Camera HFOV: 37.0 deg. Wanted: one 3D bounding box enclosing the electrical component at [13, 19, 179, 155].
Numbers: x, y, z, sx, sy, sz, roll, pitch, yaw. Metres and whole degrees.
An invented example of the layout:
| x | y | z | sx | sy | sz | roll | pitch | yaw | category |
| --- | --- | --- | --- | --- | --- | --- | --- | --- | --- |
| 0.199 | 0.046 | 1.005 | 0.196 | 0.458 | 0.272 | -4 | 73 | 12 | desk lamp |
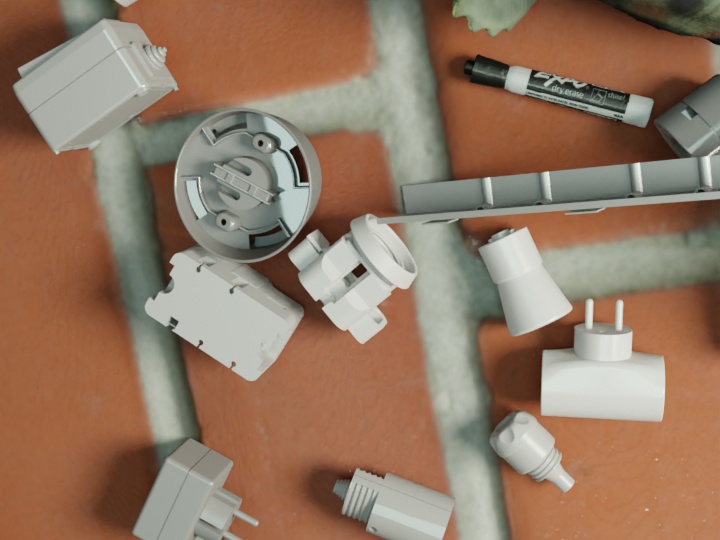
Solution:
| x | y | z | sx | sy | sz | roll | pitch | yaw | category |
| --- | --- | --- | --- | --- | --- | --- | --- | --- | --- |
| -0.172 | -0.129 | 0.718 | 0.096 | 0.062 | 0.061 | -32 | 93 | 14 | electrical component |

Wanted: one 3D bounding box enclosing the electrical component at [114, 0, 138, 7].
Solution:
| x | y | z | sx | sy | sz | roll | pitch | yaw | category |
| --- | --- | --- | --- | --- | --- | --- | --- | --- | --- |
| -0.153 | -0.208 | 0.709 | 0.066 | 0.048 | 0.055 | 43 | 97 | 1 | electrical component |

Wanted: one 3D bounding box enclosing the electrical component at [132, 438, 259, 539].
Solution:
| x | y | z | sx | sy | sz | roll | pitch | yaw | category |
| --- | --- | --- | --- | --- | --- | --- | --- | --- | --- |
| -0.110 | 0.170 | 0.766 | 0.077 | 0.047 | 0.065 | 27 | 103 | 6 | electrical component |

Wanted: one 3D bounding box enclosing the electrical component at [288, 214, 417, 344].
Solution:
| x | y | z | sx | sy | sz | roll | pitch | yaw | category |
| --- | --- | --- | --- | --- | --- | --- | --- | --- | --- |
| 0.000 | 0.000 | 0.711 | 0.057 | 0.058 | 0.078 | -39 | 91 | 17 | electrical component |

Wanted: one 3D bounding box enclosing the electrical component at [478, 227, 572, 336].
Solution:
| x | y | z | sx | sy | sz | roll | pitch | yaw | category |
| --- | --- | --- | --- | --- | --- | --- | --- | --- | --- |
| 0.105 | 0.005 | 0.702 | 0.044 | 0.044 | 0.065 | -25 | 90 | 14 | electrical component |

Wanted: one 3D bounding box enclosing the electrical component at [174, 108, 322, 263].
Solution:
| x | y | z | sx | sy | sz | roll | pitch | yaw | category |
| --- | --- | --- | --- | --- | --- | --- | --- | --- | --- |
| -0.073 | -0.057 | 0.711 | 0.099 | 0.064 | 0.099 | 2 | 100 | 10 | electrical component |

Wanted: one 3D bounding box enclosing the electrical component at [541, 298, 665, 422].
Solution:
| x | y | z | sx | sy | sz | roll | pitch | yaw | category |
| --- | --- | --- | --- | --- | --- | --- | --- | --- | --- |
| 0.157 | 0.058 | 0.699 | 0.077 | 0.043 | 0.079 | 2 | 100 | 10 | electrical component |

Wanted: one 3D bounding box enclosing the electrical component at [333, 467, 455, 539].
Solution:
| x | y | z | sx | sy | sz | roll | pitch | yaw | category |
| --- | --- | --- | --- | --- | --- | --- | --- | --- | --- |
| 0.021 | 0.163 | 0.743 | 0.081 | 0.043 | 0.043 | 20 | 103 | 7 | electrical component |

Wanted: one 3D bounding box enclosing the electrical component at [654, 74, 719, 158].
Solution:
| x | y | z | sx | sy | sz | roll | pitch | yaw | category |
| --- | --- | --- | --- | --- | --- | --- | --- | --- | --- |
| 0.217 | -0.086 | 0.658 | 0.047 | 0.055 | 0.055 | -41 | 91 | 11 | electrical component |

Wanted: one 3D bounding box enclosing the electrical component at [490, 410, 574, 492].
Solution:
| x | y | z | sx | sy | sz | roll | pitch | yaw | category |
| --- | --- | --- | --- | --- | --- | --- | --- | --- | --- |
| 0.119 | 0.124 | 0.723 | 0.061 | 0.035 | 0.035 | 44 | 104 | -2 | electrical component |

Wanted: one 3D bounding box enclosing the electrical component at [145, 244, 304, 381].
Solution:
| x | y | z | sx | sy | sz | roll | pitch | yaw | category |
| --- | --- | --- | --- | --- | --- | --- | --- | --- | --- |
| -0.090 | 0.026 | 0.733 | 0.089 | 0.056 | 0.050 | 33 | 104 | 3 | electrical component |
